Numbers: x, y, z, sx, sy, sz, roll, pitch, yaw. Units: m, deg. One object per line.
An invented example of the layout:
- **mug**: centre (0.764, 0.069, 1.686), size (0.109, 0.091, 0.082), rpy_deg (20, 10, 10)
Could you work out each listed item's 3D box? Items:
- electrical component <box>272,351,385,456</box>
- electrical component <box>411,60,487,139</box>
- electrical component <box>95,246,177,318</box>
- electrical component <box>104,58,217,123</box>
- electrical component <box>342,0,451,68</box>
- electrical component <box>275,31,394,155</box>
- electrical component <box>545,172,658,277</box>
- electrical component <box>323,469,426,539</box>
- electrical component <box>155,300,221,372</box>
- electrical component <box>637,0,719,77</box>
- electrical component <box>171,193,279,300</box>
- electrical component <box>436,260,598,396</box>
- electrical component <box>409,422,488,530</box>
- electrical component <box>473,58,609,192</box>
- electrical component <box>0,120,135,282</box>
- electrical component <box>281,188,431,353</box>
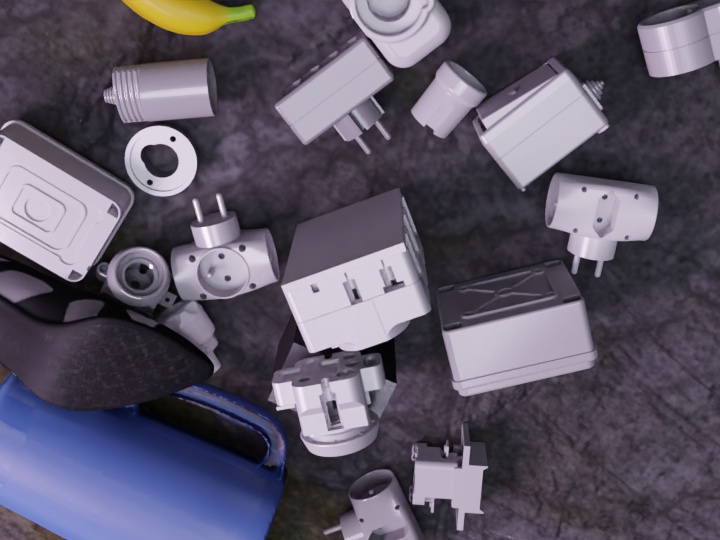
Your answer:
- **electrical component**: centre (-0.018, 0.096, 0.767), size (0.078, 0.058, 0.057), rpy_deg (-10, 107, 4)
- **electrical component**: centre (0.066, -0.127, 0.808), size (0.040, 0.040, 0.046), rpy_deg (35, 112, -11)
- **electrical component**: centre (-0.175, 0.009, 0.844), size (0.066, 0.055, 0.048), rpy_deg (28, 70, -9)
- **electrical component**: centre (-0.151, -0.133, 0.805), size (0.081, 0.043, 0.043), rpy_deg (-4, 110, 2)
- **electrical component**: centre (0.021, -0.196, 0.773), size (0.054, 0.059, 0.095), rpy_deg (-36, 106, 12)
- **electrical component**: centre (-0.007, -0.122, 0.806), size (0.083, 0.047, 0.075), rpy_deg (-35, 106, 12)
- **electrical component**: centre (0.184, -0.032, 0.839), size (0.077, 0.043, 0.079), rpy_deg (8, 110, -2)
- **electrical component**: centre (0.008, 0.222, 0.932), size (0.079, 0.043, 0.077), rpy_deg (-22, 108, 9)
- **electrical component**: centre (-0.136, 0.057, 0.874), size (0.043, 0.043, 0.062), rpy_deg (-27, 109, 10)
- **electrical component**: centre (0.279, -0.166, 0.785), size (0.138, 0.052, 0.073), rpy_deg (-18, 109, 6)
- **electrical component**: centre (-0.110, -0.021, 0.845), size (0.077, 0.044, 0.079), rpy_deg (-12, 109, 5)
- **electrical component**: centre (0.118, 0.042, 0.832), size (0.109, 0.108, 0.056), rpy_deg (-14, 106, 5)
- **electrical component**: centre (0.075, 0.175, 0.915), size (0.064, 0.042, 0.081), rpy_deg (3, 109, 1)
- **electrical component**: centre (0.136, -0.116, 0.799), size (0.096, 0.061, 0.061), rpy_deg (-38, 105, 13)
- **electrical component**: centre (-0.240, -0.054, 0.827), size (0.113, 0.057, 0.078), rpy_deg (32, 107, -10)
- **electrical component**: centre (0.000, 0.000, 0.795), size (0.089, 0.150, 0.061), rpy_deg (-19, 107, 7)
